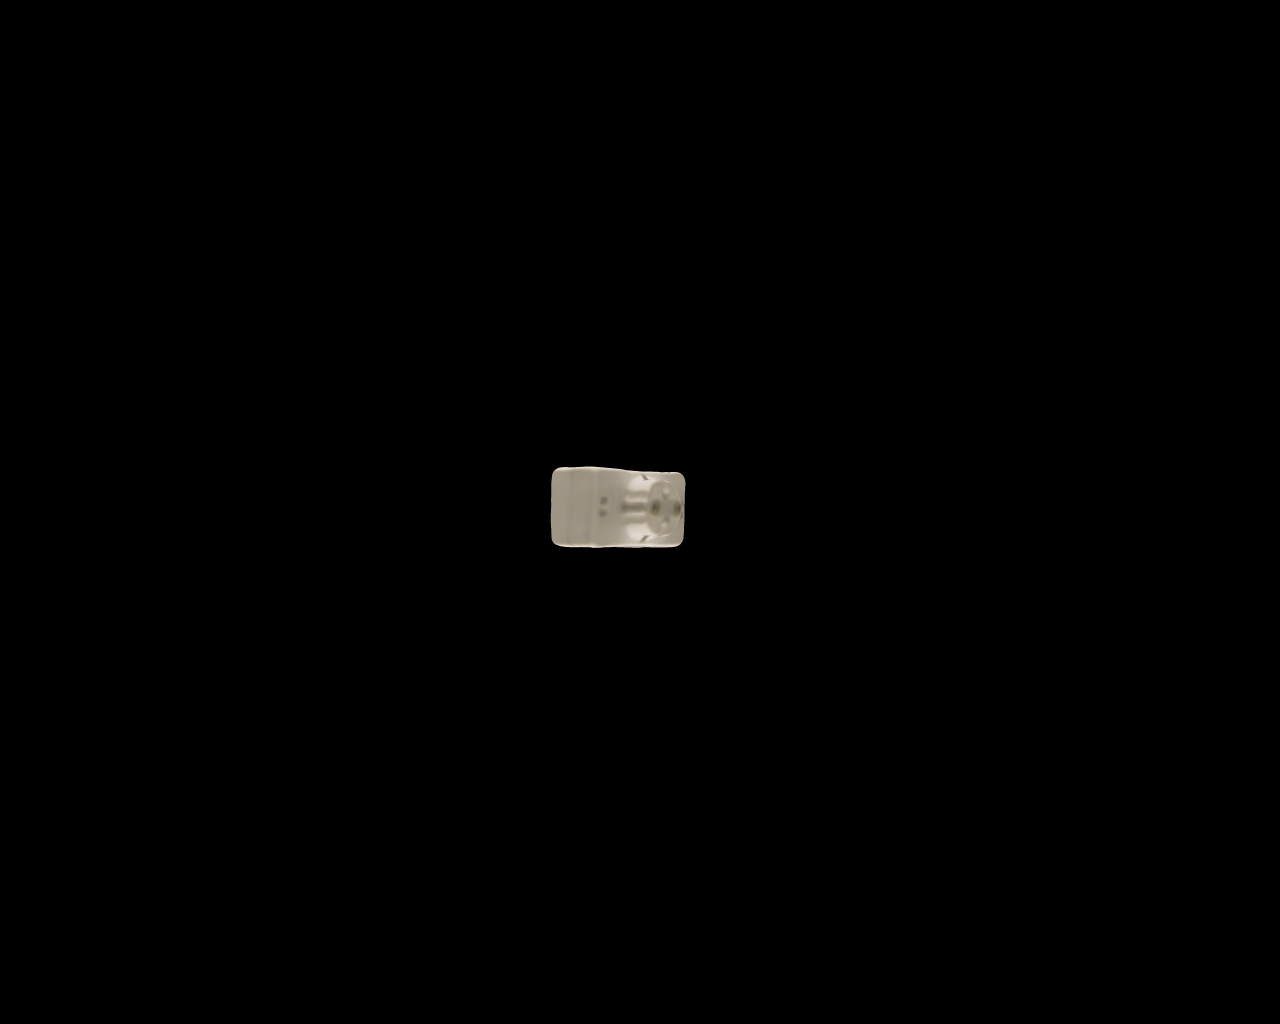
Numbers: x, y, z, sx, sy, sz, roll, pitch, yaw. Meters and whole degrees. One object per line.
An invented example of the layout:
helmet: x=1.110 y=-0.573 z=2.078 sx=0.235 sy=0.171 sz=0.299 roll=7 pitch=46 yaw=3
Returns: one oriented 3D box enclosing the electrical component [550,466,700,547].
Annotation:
electrical component: x=0.001 y=-0.003 z=0.650 sx=0.075 sy=0.047 sz=0.083 roll=-2 pitch=-3 yaw=43
